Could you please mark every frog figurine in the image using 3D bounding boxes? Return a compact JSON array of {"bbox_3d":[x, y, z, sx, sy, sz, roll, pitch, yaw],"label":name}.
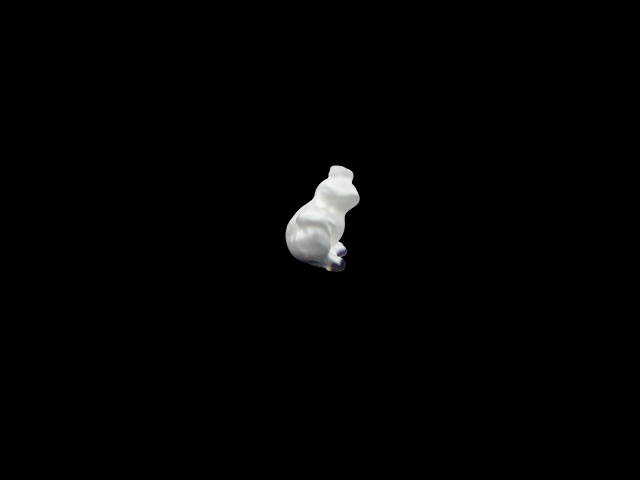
[{"bbox_3d":[0.003,-0.043,0.850,0.123,0.157,0.139,6,17,22],"label":"frog figurine"}]
